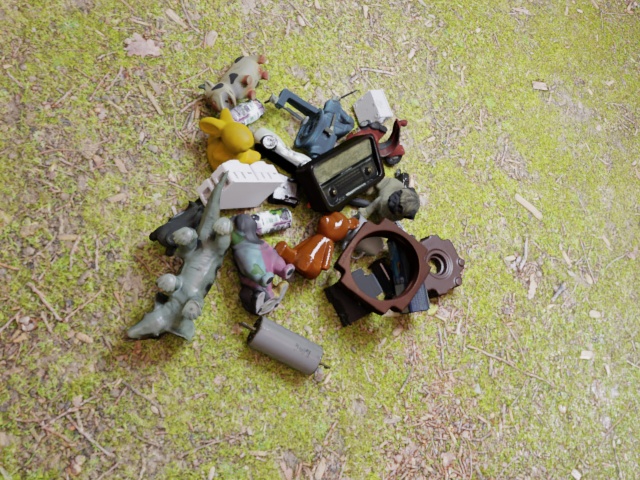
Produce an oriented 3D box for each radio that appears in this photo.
[{"bbox_3d":[0.058,-0.170,1.370,0.229,0.073,0.131,-33,112,-30],"label":"radio"}]

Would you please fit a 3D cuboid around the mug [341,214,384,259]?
[{"bbox_3d":[0.109,0.003,1.405,0.107,0.081,0.109,37,63,-18],"label":"mug"}]

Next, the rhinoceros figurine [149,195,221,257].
[{"bbox_3d":[-0.303,-0.045,1.222,0.073,0.112,0.190,43,46,-2],"label":"rhinoceros figurine"}]

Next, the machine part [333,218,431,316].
[{"bbox_3d":[0.150,0.067,1.312,0.201,0.087,0.201,36,79,0],"label":"machine part"}]

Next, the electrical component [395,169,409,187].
[{"bbox_3d":[0.228,-0.162,1.508,0.021,0.063,0.094,11,70,-20],"label":"electrical component"}]

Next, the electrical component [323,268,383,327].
[{"bbox_3d":[0.092,0.140,1.371,0.134,0.058,0.115,-30,91,-27],"label":"electrical component"}]

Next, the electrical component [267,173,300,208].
[{"bbox_3d":[-0.108,-0.130,1.365,0.119,0.048,0.075,16,72,-19],"label":"electrical component"}]

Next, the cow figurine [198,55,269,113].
[{"bbox_3d":[-0.222,-0.394,1.362,0.127,0.085,0.195,7,51,21],"label":"cow figurine"}]

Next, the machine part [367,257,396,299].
[{"bbox_3d":[0.188,0.109,1.431,0.084,0.039,0.139,-38,94,-20],"label":"machine part"}]

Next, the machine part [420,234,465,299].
[{"bbox_3d":[0.315,0.071,1.485,0.179,0.056,0.179,6,73,-20],"label":"machine part"}]

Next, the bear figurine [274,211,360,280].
[{"bbox_3d":[-0.002,-0.003,1.318,0.120,0.131,0.196,31,82,31],"label":"bear figurine"}]

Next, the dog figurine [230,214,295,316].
[{"bbox_3d":[-0.171,0.047,1.263,0.108,0.191,0.219,-20,54,-44],"label":"dog figurine"}]

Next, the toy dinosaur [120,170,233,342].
[{"bbox_3d":[-0.268,0.059,1.157,0.131,0.192,0.405,27,73,-6],"label":"toy dinosaur"}]

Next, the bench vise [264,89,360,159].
[{"bbox_3d":[-0.023,-0.327,1.414,0.240,0.129,0.223,30,72,-24],"label":"bench vise"}]

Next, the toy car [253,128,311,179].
[{"bbox_3d":[-0.090,-0.212,1.381,0.201,0.073,0.056,33,66,-12],"label":"toy car"}]

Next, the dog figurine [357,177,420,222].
[{"bbox_3d":[0.205,-0.115,1.386,0.121,0.190,0.172,24,66,-22],"label":"dog figurine"}]

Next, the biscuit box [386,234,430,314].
[{"bbox_3d":[0.228,0.088,1.400,0.063,0.059,0.202,-5,80,-25],"label":"biscuit box"}]

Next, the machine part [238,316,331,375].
[{"bbox_3d":[-0.081,0.247,1.255,0.243,0.079,0.079,31,66,-12],"label":"machine part"}]

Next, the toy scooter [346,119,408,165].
[{"bbox_3d":[0.168,-0.283,1.477,0.184,0.135,0.075,11,41,-22],"label":"toy scooter"}]

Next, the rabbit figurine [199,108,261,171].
[{"bbox_3d":[-0.207,-0.235,1.284,0.122,0.173,0.162,-31,93,-23],"label":"rabbit figurine"}]
